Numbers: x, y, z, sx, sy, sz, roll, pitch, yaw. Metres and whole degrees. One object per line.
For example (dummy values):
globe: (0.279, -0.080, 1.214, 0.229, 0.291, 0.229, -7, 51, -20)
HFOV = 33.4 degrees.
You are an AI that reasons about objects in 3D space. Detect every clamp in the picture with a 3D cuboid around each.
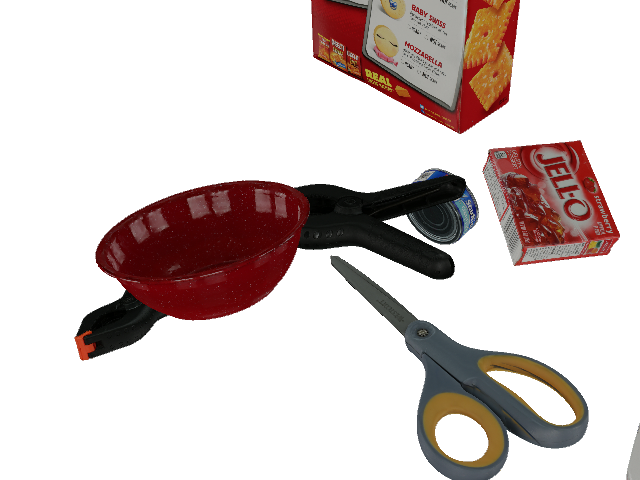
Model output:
clamp: (0.035, -0.025, 0.990, 0.210, 0.036, 0.164, 7, 31, 16)
clamp: (-0.195, 0.078, 1.170, 0.120, 0.039, 0.171, -6, 25, 30)

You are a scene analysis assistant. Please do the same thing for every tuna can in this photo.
tuna can: (0.137, -0.038, 1.225, 0.033, 0.086, 0.086, -40, 24, -31)

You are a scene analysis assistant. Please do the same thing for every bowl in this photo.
bowl: (-0.081, 0.013, 0.795, 0.162, 0.055, 0.162, -11, 25, 5)

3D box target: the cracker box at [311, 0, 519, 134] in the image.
cracker box: (0.070, -0.210, 0.803, 0.072, 0.214, 0.164, -34, 50, -31)

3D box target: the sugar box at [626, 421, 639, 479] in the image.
sugar box: (0.316, 0.168, 0.768, 0.176, 0.093, 0.048, 16, 28, 24)

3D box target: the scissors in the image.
scissors: (0.051, 0.069, 0.593, 0.202, 0.016, 0.096, 25, 49, 36)

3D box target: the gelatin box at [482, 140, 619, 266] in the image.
gelatin box: (0.165, -0.029, 0.772, 0.073, 0.089, 0.030, -6, -32, -10)
